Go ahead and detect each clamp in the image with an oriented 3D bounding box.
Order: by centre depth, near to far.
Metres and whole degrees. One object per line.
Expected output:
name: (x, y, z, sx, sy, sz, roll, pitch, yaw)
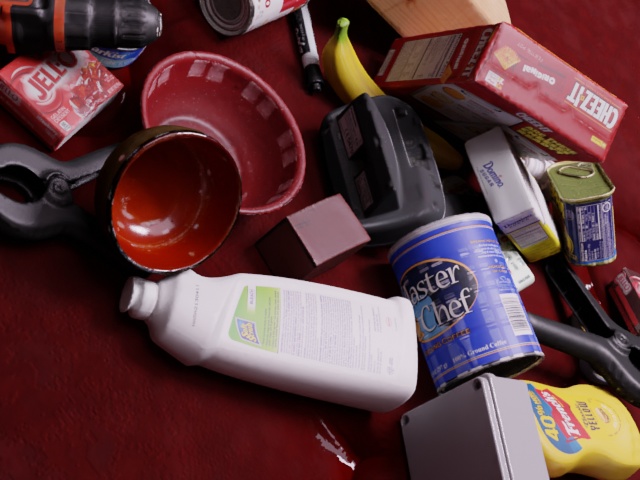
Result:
clamp: (-0.202, -0.041, 0.820, 0.171, 0.039, 0.120, 20, 45, -37)
clamp: (0.294, 0.104, 1.089, 0.210, 0.036, 0.164, 36, 33, -1)

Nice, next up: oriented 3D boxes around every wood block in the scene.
wood block: (0.120, -0.266, 1.136, 0.205, 0.091, 0.090, 33, 43, -49)

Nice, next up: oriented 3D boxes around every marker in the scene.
marker: (-0.014, -0.202, 1.088, 0.020, 0.020, 0.121, 8, 59, -35)

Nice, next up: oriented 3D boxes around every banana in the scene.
banana: (0.062, -0.135, 1.074, 0.197, 0.070, 0.037, 45, 69, -20)

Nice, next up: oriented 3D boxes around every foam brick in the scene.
foam brick: (-0.006, 0.001, 0.941, 0.078, 0.051, 0.053, -24, 79, -45)

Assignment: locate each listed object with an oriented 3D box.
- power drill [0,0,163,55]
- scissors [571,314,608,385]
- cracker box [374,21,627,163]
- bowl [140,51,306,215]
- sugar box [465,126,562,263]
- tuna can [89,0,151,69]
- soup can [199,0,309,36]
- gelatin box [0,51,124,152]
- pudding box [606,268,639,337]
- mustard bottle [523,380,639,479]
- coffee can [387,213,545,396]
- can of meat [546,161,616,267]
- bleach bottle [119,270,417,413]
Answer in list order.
power drill: (-0.220, -0.231, 0.874, 0.184, 0.057, 0.187, 3, 53, -10)
scissors: (0.342, 0.109, 1.178, 0.201, 0.016, 0.096, -10, 70, -43)
cracker box: (0.173, -0.145, 1.067, 0.164, 0.214, 0.072, 27, 85, -23)
bowl: (-0.093, -0.082, 0.920, 0.161, 0.055, 0.162, 20, 52, -28)
sugar box: (0.198, -0.042, 1.080, 0.176, 0.048, 0.093, 29, 39, -63)
tuna can: (-0.188, -0.193, 0.931, 0.086, 0.034, 0.086, 20, 52, -28)
soup can: (-0.062, -0.245, 1.043, 0.068, 0.069, 0.102, 53, 45, 1)
gelatin box: (-0.214, -0.124, 0.868, 0.073, 0.030, 0.089, 44, 44, -7)
pudding box: (0.384, 0.087, 1.194, 0.113, 0.039, 0.090, 22, 34, -29)
mustard bottle: (0.212, 0.176, 0.996, 0.191, 0.058, 0.096, 10, 43, -33)
coffee can: (0.132, 0.060, 0.977, 0.102, 0.103, 0.140, -2, 65, -40)
can of meat: (0.282, -0.029, 1.146, 0.102, 0.057, 0.084, -92, 172, -64)
bleach bottle: (-0.040, 0.068, 0.864, 0.250, 0.068, 0.102, 18, 53, -27)
